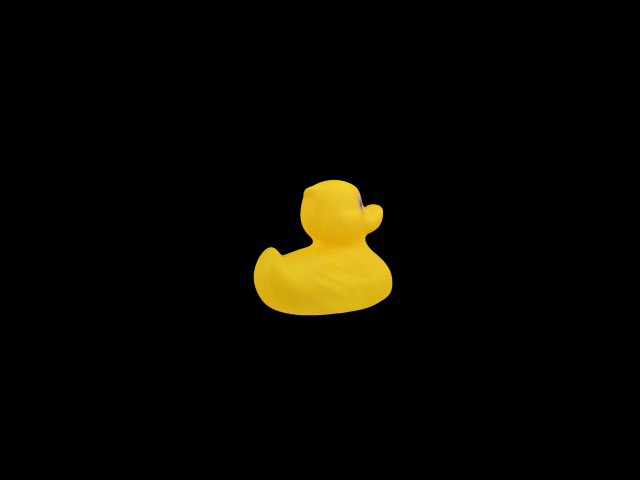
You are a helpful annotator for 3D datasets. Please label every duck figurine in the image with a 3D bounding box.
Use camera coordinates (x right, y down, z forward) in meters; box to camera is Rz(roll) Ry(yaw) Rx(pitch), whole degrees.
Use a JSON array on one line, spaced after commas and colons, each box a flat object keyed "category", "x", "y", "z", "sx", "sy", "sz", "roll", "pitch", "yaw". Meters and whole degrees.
[{"category": "duck figurine", "x": 0.004, "y": 0.001, "z": 0.400, "sx": 0.105, "sy": 0.086, "sz": 0.077, "roll": -7, "pitch": 14, "yaw": -30}]
